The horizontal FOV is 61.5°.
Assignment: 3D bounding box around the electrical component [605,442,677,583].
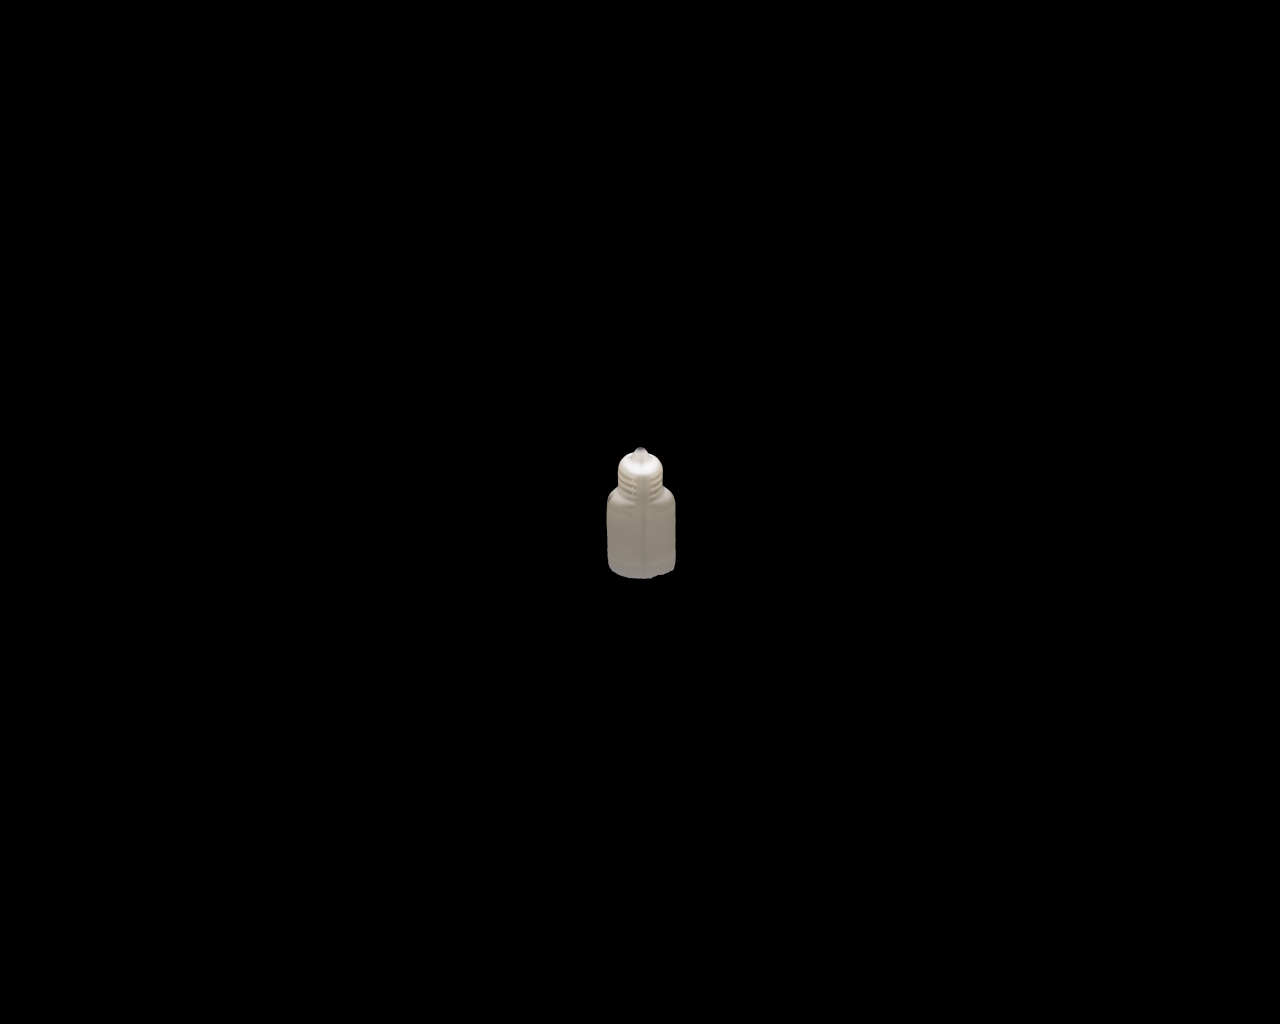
[{"bbox_3d":[0.001,-0.003,0.650,0.043,0.080,0.043,0,24,0],"label":"electrical component"}]
